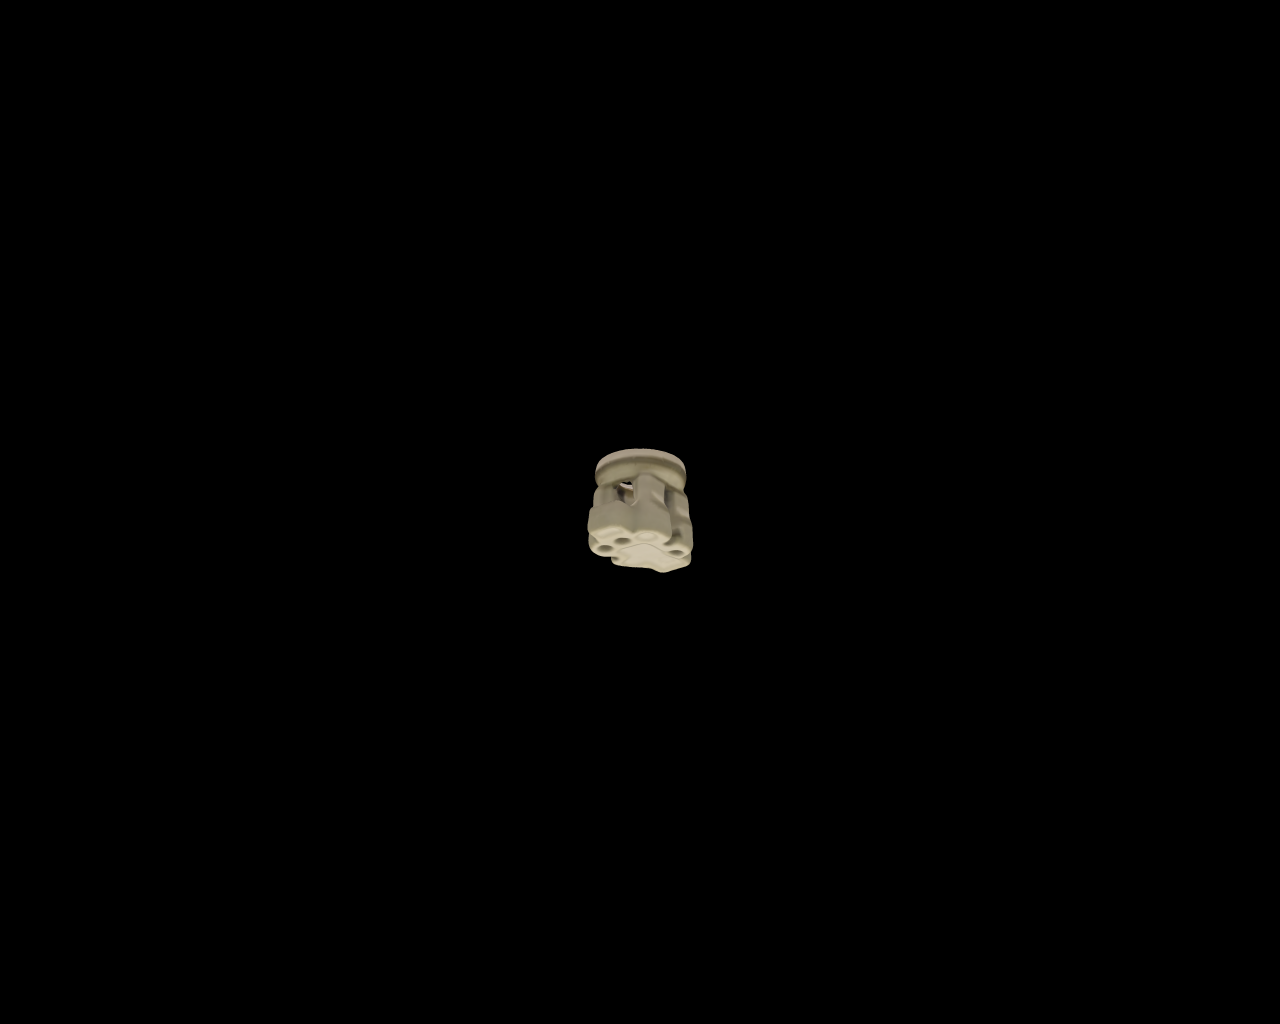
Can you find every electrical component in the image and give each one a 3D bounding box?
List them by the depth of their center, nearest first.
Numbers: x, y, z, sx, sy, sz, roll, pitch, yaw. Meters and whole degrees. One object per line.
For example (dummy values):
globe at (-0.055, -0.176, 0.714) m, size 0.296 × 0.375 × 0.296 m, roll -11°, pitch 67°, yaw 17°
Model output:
electrical component at (0.001, -0.003, 0.650) m, size 0.058 × 0.057 × 0.078 m, roll -17°, pitch -29°, yaw 32°
